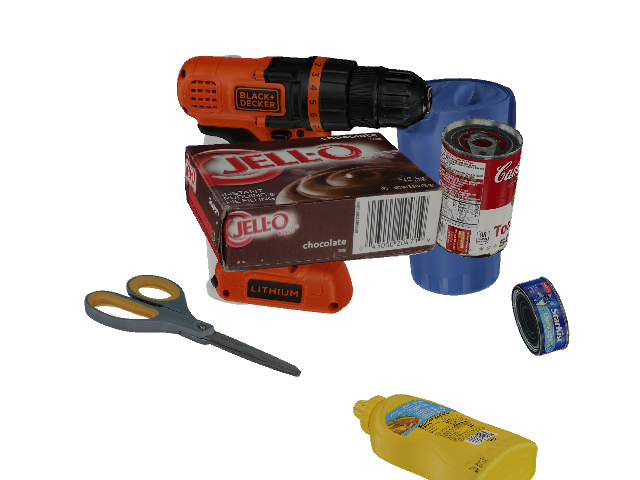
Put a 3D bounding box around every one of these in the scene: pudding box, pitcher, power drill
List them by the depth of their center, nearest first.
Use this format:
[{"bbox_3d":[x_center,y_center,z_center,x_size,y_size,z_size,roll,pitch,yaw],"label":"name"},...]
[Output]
[{"bbox_3d":[-0.006,-0.023,0.544,0.113,0.039,0.090,-4,26,-18],"label":"pudding box"},{"bbox_3d":[-0.012,-0.043,0.783,0.184,0.188,0.057,6,22,15],"label":"power drill"},{"bbox_3d":[0.165,-0.067,1.266,0.149,0.243,0.145,-3,25,3],"label":"pitcher"}]

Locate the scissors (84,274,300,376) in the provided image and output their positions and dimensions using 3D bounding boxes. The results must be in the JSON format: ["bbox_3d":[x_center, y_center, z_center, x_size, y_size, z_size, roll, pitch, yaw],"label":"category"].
[{"bbox_3d":[-0.102,0.068,0.915,0.202,0.016,0.096,13,26,10],"label":"scissors"}]

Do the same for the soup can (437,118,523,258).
[{"bbox_3d":[0.133,-0.044,0.916,0.068,0.102,0.068,1,33,-1],"label":"soup can"}]

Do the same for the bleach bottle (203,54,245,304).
[{"bbox_3d":[-0.086,-0.066,1.117,0.068,0.251,0.102,10,29,30],"label":"bleach bottle"}]

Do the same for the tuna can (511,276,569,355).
[{"bbox_3d":[0.247,0.086,1.208,0.033,0.086,0.086,-15,2,-7],"label":"tuna can"}]

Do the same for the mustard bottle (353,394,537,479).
[{"bbox_3d":[0.106,0.193,1.033,0.096,0.058,0.192,-17,24,-42],"label":"mustard bottle"}]
